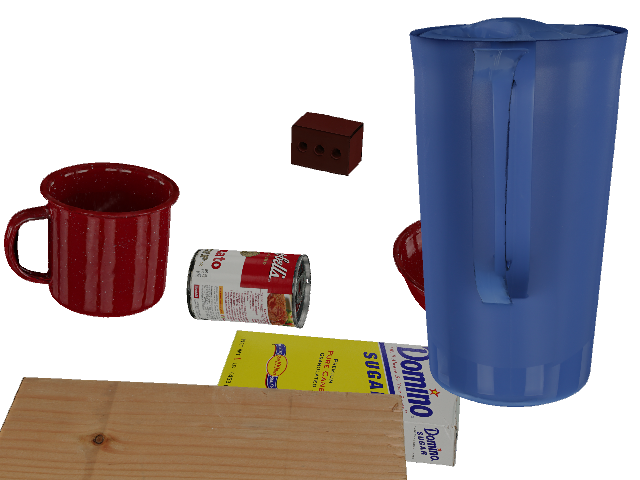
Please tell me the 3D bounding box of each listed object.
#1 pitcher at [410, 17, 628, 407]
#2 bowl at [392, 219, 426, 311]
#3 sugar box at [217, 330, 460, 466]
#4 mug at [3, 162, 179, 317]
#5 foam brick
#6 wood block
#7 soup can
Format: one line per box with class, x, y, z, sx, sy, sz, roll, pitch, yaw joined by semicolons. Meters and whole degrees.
pitcher;0.121;-0.018;0.685;0.149;0.243;0.145;-10;17;-27
bowl;0.143;0.037;0.958;0.162;0.055;0.162;2;32;-2
sugar box;0.015;0.114;0.794;0.176;0.048;0.093;2;32;8
mug;-0.157;0.001;0.733;0.117;0.081;0.093;-6;27;-27
foam brick;0.008;-0.118;1.298;0.078;0.053;0.051;13;31;19
wood block;-0.061;0.136;0.563;0.206;0.090;0.091;3;32;1
soup can;-0.065;0.044;0.984;0.102;0.068;0.068;4;1;11
